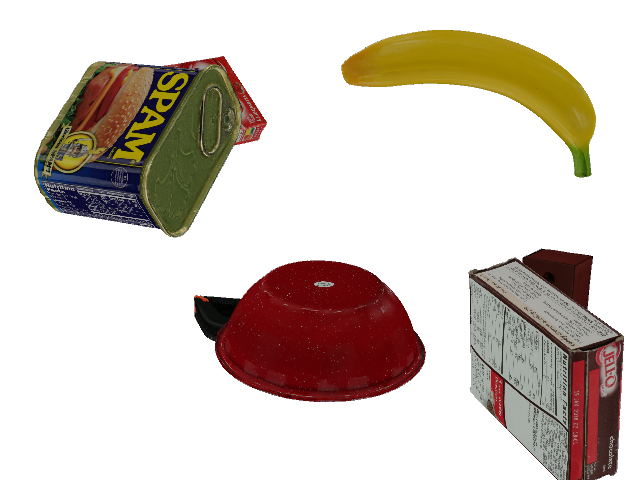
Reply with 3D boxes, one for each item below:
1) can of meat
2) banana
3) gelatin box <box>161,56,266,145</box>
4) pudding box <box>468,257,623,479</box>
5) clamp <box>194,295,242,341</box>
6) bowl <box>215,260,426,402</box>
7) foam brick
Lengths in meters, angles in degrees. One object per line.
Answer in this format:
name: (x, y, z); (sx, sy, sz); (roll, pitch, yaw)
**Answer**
can of meat: (-0.107, -0.057, 0.622); (0.084, 0.102, 0.057); (9, -33, 26)
banana: (0.115, -0.109, 0.742); (0.197, 0.069, 0.037); (21, -2, -9)
gelatin box: (-0.103, -0.127, 0.984); (0.073, 0.089, 0.030); (-16, -27, -33)
pudding box: (0.127, 0.073, 0.617); (0.039, 0.090, 0.114); (-13, 26, -20)
clamp: (-0.075, 0.107, 1.243); (0.210, 0.036, 0.164); (14, 22, 29)
bowl: (0.001, 0.058, 0.806); (0.162, 0.055, 0.162); (2, 22, -1)
foam brick: (0.219, 0.052, 0.996); (0.053, 0.078, 0.051); (9, 15, 31)
